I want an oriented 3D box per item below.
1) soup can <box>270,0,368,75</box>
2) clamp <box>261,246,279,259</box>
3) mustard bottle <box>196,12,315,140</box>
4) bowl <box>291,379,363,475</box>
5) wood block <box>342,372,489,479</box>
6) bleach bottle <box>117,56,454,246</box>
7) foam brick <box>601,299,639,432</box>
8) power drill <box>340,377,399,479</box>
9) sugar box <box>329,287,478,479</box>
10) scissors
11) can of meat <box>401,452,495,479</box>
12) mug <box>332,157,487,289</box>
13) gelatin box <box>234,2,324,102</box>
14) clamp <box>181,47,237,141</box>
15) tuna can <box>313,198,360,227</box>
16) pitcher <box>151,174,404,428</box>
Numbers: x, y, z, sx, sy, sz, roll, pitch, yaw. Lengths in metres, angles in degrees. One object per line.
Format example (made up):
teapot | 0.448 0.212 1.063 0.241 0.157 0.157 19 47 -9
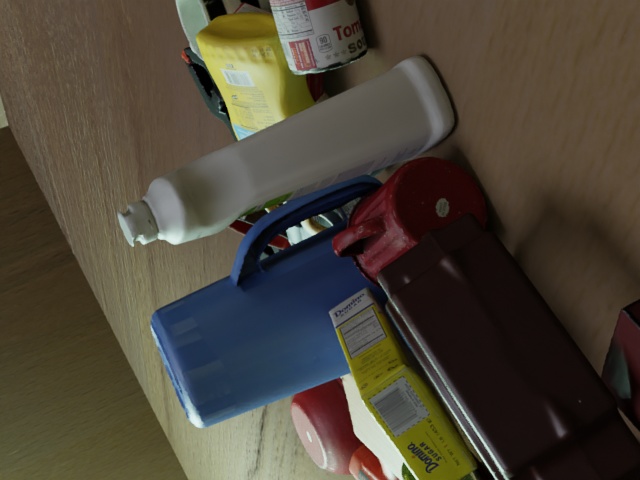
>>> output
soup can | -0.006 -0.192 0.862 0.069 0.068 0.102 27 138 62
clamp | -0.079 -0.020 1.307 0.171 0.039 0.120 57 160 26
mustard bottle | -0.041 -0.111 0.971 0.096 0.058 0.191 12 137 36
bowl | 0.008 0.236 1.348 0.162 0.055 0.162 53 158 33
wood block | 0.109 0.170 0.941 0.206 0.090 0.091 37 144 57
bleach bottle | -0.029 -0.057 0.798 0.068 0.250 0.103 65 161 5
foam brick | 0.204 0.071 0.622 0.051 0.053 0.078 52 157 37
power drill | 0.054 0.188 1.161 0.185 0.057 0.187 38 147 54
sugar box | 0.055 0.105 0.786 0.093 0.048 0.176 57 180 -15
scissors | -0.007 0.001 1.046 0.096 0.016 0.201 21 159 26
can of meat | 0.109 0.197 0.772 0.084 0.057 0.102 49 -174 -25
mug | 0.065 -0.011 0.816 0.082 0.117 0.093 131 126 -64
gelatin box | -0.039 -0.170 0.984 0.089 0.030 0.073 23 143 19
clamp | -0.100 -0.166 1.198 0.210 0.036 0.165 56 158 30
tuna can | 0.025 -0.014 1.039 0.086 0.033 0.086 53 157 34
pitcher | -0.019 0.057 0.915 0.145 0.242 0.149 104 142 -70
